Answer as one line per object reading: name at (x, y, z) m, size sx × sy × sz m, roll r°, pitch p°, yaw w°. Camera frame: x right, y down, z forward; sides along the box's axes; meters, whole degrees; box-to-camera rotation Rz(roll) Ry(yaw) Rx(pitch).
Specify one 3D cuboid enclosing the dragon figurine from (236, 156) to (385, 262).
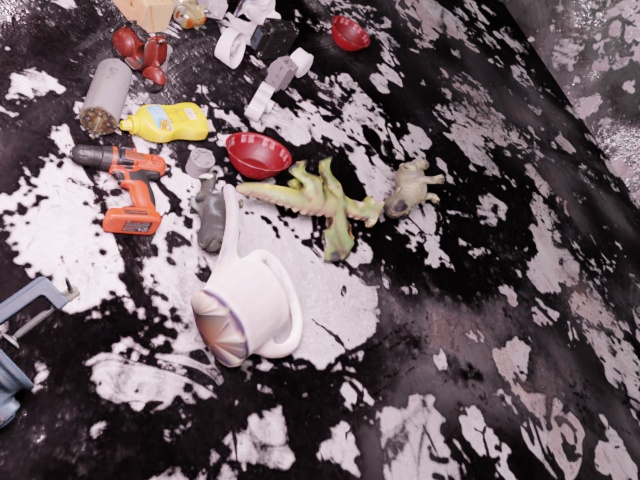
dragon figurine at (0.004, -0.062, 1.224) m, size 0.414 × 0.120 × 0.244 m, roll -20°, pitch 78°, yaw -42°

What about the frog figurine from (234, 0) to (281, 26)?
frog figurine at (-0.171, -0.701, 1.580) m, size 0.159 × 0.135 × 0.125 m, roll 20°, pitch 64°, yaw -21°

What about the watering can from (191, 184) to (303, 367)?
watering can at (-0.152, 0.081, 0.965) m, size 0.228 × 0.103 × 0.346 m, roll -37°, pitch 102°, yaw -48°
